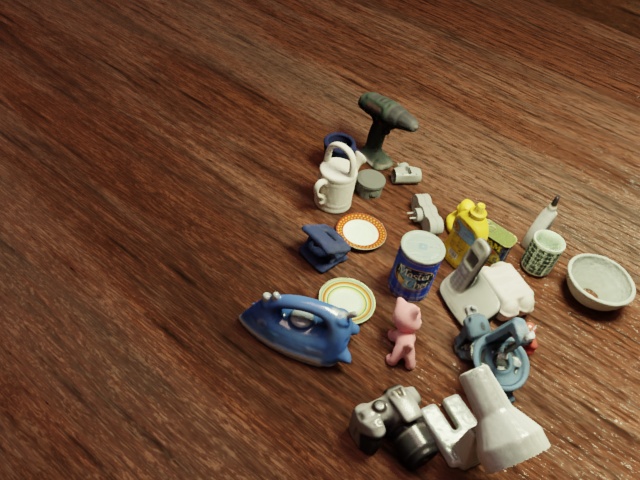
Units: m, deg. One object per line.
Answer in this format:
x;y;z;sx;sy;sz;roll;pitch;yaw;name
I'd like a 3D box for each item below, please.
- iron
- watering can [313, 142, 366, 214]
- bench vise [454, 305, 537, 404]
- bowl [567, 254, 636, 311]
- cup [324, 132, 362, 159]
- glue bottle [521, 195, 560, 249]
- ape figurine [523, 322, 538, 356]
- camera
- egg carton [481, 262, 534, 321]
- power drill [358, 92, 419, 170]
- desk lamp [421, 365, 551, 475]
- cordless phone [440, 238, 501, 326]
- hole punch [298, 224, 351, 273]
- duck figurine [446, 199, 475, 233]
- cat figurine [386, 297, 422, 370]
-0.044;0.161;1.180;0.258;0.141;0.119;16;46;4;iron
0.049;-0.175;1.486;0.100;0.194;0.173;21;46;9;watering can
0.345;0.208;1.156;0.122;0.220;0.207;-21;54;-28;bench vise
0.678;0.116;1.411;0.167;0.075;0.167;6;46;-6;bowl
0.062;-0.237;1.618;0.117;0.095;0.092;27;48;15;cup
0.581;-0.049;1.483;0.078;0.173;0.037;-31;58;-33;glue bottle
0.444;0.214;1.259;0.077;0.092;0.076;28;48;16;ape figurine
0.147;0.351;1.062;0.143;0.101;0.136;-17;52;-25;camera
0.436;0.120;1.364;0.107;0.069;0.150;-13;50;-22;egg carton
0.184;-0.309;1.631;0.076;0.208;0.229;-21;54;-28;power drill
0.288;0.334;1.027;0.118;0.213;0.202;-15;51;-23;desk lamp
0.353;0.098;1.288;0.094;0.185;0.147;-13;50;-22;cordless phone
0.013;0.005;1.377;0.101;0.091;0.108;-28;57;-32;hole punch
0.380;-0.064;1.519;0.077;0.086;0.105;20;46;8;duck figurine
0.183;0.190;1.213;0.067;0.118;0.128;8;45;-3;cat figurine
